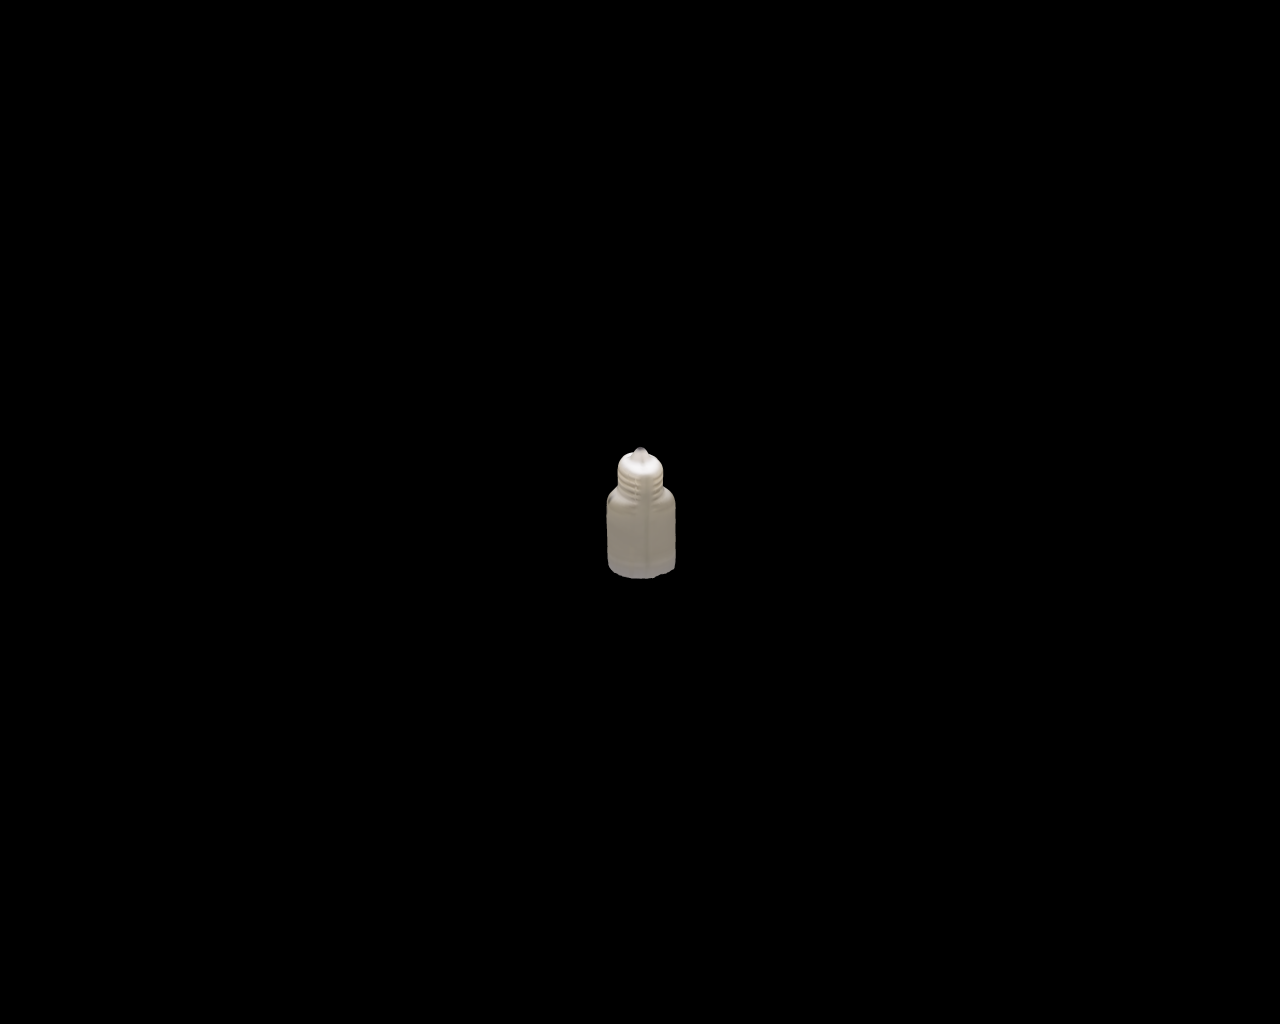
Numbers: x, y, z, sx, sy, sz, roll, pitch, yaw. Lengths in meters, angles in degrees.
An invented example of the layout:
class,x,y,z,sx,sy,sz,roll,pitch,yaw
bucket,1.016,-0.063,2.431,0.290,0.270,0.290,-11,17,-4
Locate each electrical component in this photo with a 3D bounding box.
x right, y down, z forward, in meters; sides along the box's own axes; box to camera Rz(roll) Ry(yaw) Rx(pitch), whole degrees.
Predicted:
class,x,y,z,sx,sy,sz,roll,pitch,yaw
electrical component,0.001,-0.003,0.650,0.043,0.080,0.043,0,23,0
